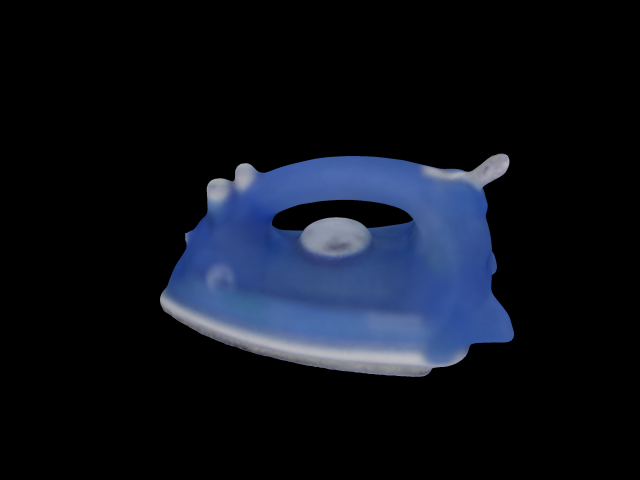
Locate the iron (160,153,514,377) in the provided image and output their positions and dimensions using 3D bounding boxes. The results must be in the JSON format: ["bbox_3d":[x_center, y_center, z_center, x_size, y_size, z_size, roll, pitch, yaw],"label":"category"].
[{"bbox_3d":[0.004,0.001,0.400,0.258,0.141,0.118,3,32,5],"label":"iron"}]
